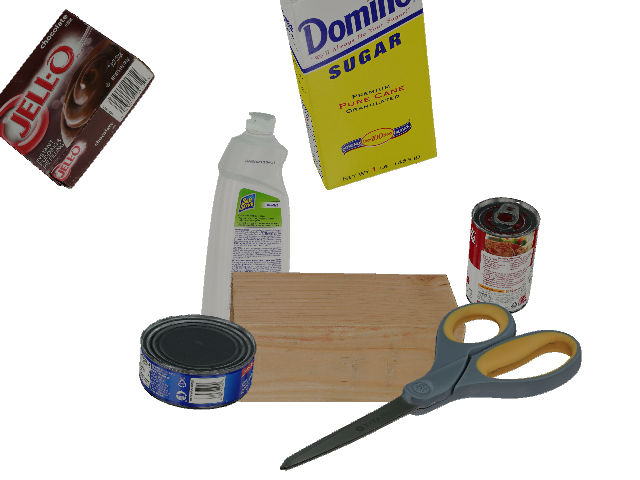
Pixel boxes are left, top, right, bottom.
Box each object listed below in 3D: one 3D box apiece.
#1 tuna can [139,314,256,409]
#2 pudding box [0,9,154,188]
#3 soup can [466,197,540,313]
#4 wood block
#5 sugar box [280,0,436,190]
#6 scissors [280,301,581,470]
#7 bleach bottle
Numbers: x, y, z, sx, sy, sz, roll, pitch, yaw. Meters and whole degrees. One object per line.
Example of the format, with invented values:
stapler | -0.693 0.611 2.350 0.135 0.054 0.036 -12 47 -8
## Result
tuna can | -0.091 0.090 0.793 0.086 0.034 0.086 6 23 -3
pudding box | -0.195 -0.110 0.823 0.090 0.113 0.039 36 -4 28
soup can | 0.185 0.016 1.088 0.068 0.102 0.068 -1 36 0
wood block | 0.019 0.090 0.993 0.206 0.090 0.091 1 30 -7
sugar box | 0.029 -0.123 0.764 0.093 0.048 0.176 -18 -42 -5
scissors | 0.057 0.079 0.627 0.201 0.016 0.096 -12 31 -17
bleach bottle | -0.072 -0.016 1.188 0.102 0.251 0.068 -1 18 -31
